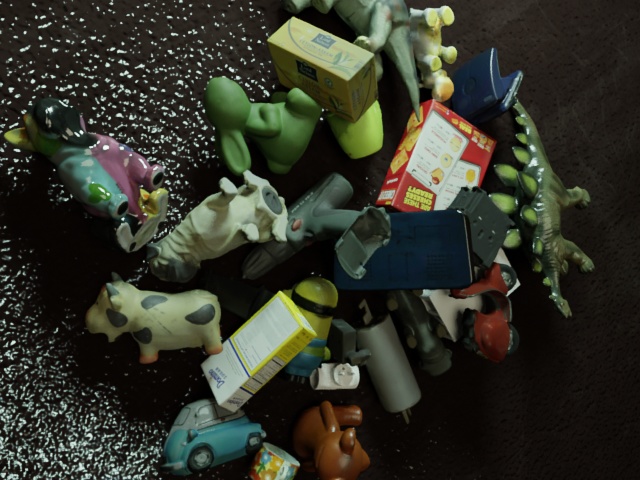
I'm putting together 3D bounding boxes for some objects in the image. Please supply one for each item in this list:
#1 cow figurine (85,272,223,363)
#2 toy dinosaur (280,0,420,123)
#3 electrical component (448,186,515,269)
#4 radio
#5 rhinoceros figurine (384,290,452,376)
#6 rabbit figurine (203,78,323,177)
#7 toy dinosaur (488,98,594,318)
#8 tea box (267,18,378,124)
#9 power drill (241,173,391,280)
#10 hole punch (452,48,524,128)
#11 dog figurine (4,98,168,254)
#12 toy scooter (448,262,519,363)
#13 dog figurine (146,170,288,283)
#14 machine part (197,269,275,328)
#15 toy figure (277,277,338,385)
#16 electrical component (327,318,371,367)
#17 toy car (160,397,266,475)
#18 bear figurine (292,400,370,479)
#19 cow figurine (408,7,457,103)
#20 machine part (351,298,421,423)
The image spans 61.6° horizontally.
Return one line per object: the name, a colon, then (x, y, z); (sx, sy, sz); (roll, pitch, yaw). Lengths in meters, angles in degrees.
cow figurine: (-0.246, 0.111, 0.798); (0.195, 0.085, 0.127); (-3, 104, -9)
toy dinosaur: (0.080, -0.404, 0.924); (0.404, 0.131, 0.192); (43, 75, -24)
electrical component: (0.272, -0.013, 0.964); (0.115, 0.058, 0.134); (38, 77, -20)
radio: (0.139, 0.018, 0.905); (0.230, 0.073, 0.131); (-3, 88, 18)
rhinoceros figurine: (0.177, 0.160, 0.977); (0.073, 0.112, 0.190); (-29, 91, -4)
rabbit figurine: (-0.110, -0.183, 0.847); (0.170, 0.121, 0.159); (21, 101, -28)
toy dinosaur: (0.430, -0.080, 1.057); (0.198, 0.105, 0.471); (10, 67, -31)
tea box: (0.005, -0.269, 0.852); (0.068, 0.170, 0.098); (-47, 152, -15)
power drill: (-0.002, -0.003, 0.844); (0.232, 0.207, 0.085); (-49, 120, -16)
hole punch: (0.305, -0.281, 1.011); (0.092, 0.142, 0.116); (35, 64, -22)
dog figurine: (-0.330, -0.098, 0.760); (0.219, 0.191, 0.108); (34, 57, 9)
toy scooter: (0.291, 0.130, 0.971); (0.135, 0.075, 0.183); (4, 86, -23)
dog figurine: (-0.158, -0.010, 0.836); (0.172, 0.190, 0.121); (0, 64, -58)
machine part: (-0.137, 0.096, 0.876); (0.139, 0.039, 0.084); (30, 89, -21)
toy figure: (-0.018, 0.151, 0.899); (0.082, 0.089, 0.180); (21, 78, -45)
electrical component: (0.044, 0.176, 0.925); (0.045, 0.102, 0.078); (-6, 103, -26)
toy car: (-0.170, 0.296, 0.834); (0.161, 0.109, 0.103); (-8, 77, -31)
bear figurine: (0.033, 0.335, 0.867); (0.132, 0.196, 0.120); (18, 81, -23)
cow figurine: (0.196, -0.339, 0.991); (0.068, 0.098, 0.167); (-25, 119, -26)
machine part: (0.119, 0.217, 0.966); (0.079, 0.079, 0.243); (-26, 99, -20)
